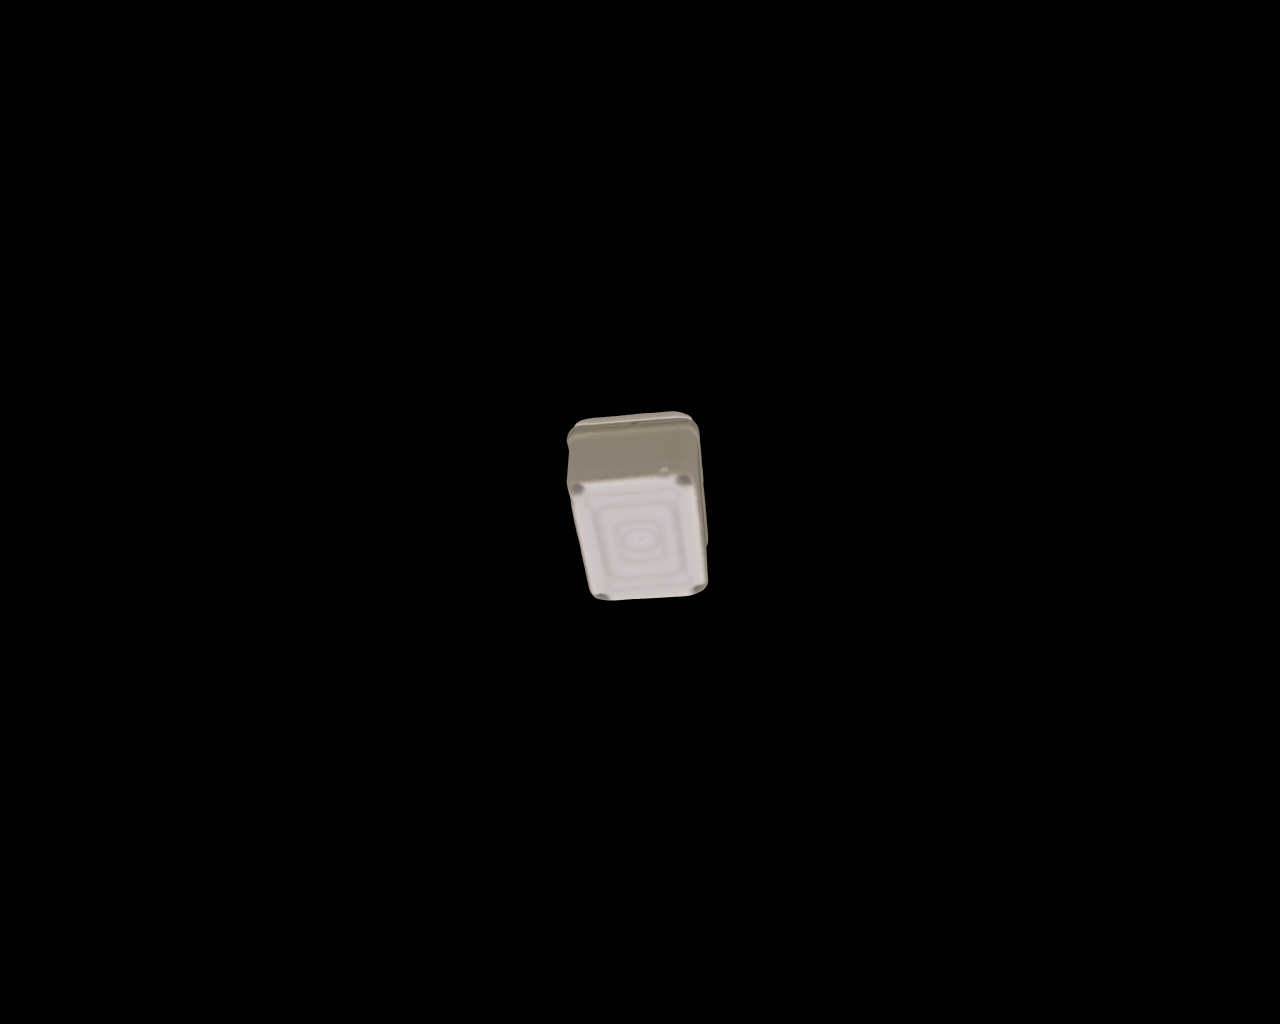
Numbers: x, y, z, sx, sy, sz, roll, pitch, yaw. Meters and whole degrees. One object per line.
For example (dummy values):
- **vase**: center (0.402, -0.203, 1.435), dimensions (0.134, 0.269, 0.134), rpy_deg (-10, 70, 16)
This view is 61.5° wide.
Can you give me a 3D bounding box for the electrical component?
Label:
- **electrical component**: center (0.001, -0.003, 0.650), dimensions (0.078, 0.057, 0.113), rpy_deg (-4, -43, 4)
